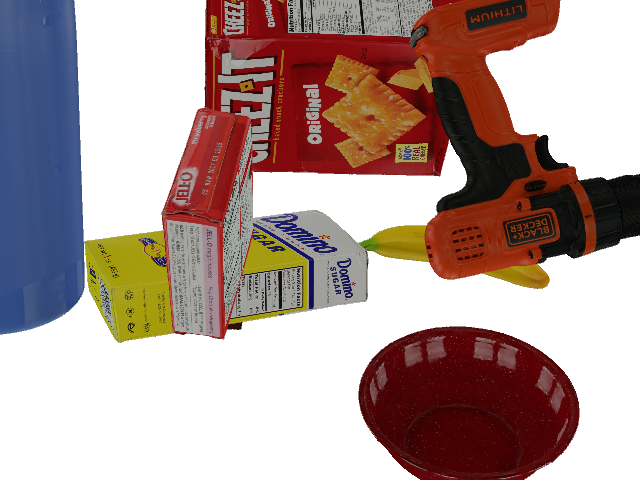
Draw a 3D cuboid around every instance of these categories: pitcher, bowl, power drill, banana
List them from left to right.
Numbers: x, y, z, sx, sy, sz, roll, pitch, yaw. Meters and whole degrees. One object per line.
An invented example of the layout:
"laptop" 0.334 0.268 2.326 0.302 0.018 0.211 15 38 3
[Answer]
"pitcher" -0.220 -0.063 0.671 0.149 0.243 0.145 -4 26 -10
"banana" 0.137 0.016 1.098 0.198 0.037 0.069 8 35 11
"bowl" 0.108 0.135 0.799 0.162 0.055 0.162 0 36 0
"power drill" 0.148 -0.078 0.734 0.184 0.187 0.057 -13 -2 -5

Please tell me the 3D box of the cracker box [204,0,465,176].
"cracker box" 0.009 -0.129 0.902 0.213 0.072 0.164 0 -37 -6

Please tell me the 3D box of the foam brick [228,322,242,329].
"foam brick" -0.095 0.035 0.964 0.053 0.078 0.051 4 14 -13

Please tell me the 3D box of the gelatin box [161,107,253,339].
"gelatin box" -0.054 -0.008 0.521 0.030 0.073 0.089 8 -42 4

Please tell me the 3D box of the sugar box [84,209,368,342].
"sugar box" -0.065 0.020 0.733 0.176 0.048 0.093 -11 24 -20
